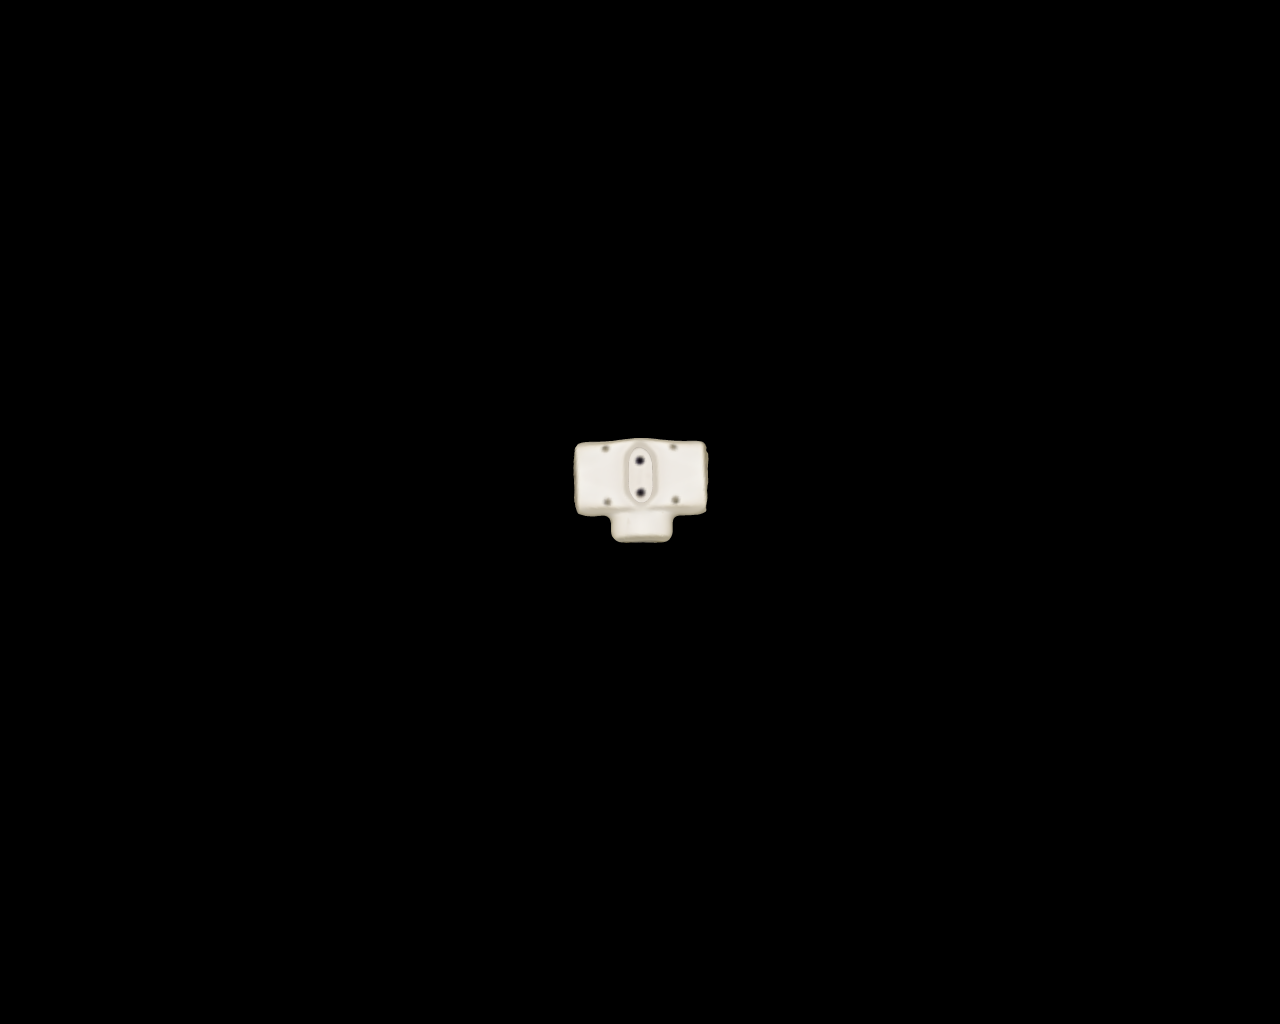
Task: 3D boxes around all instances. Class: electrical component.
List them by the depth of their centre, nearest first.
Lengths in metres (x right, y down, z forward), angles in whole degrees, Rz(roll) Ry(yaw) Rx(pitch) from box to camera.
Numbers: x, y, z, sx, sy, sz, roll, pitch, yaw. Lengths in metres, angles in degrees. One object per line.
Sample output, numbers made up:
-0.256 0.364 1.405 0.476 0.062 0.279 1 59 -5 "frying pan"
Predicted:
0.001 -0.003 0.650 0.077 0.079 0.043 0 -4 0 "electrical component"
